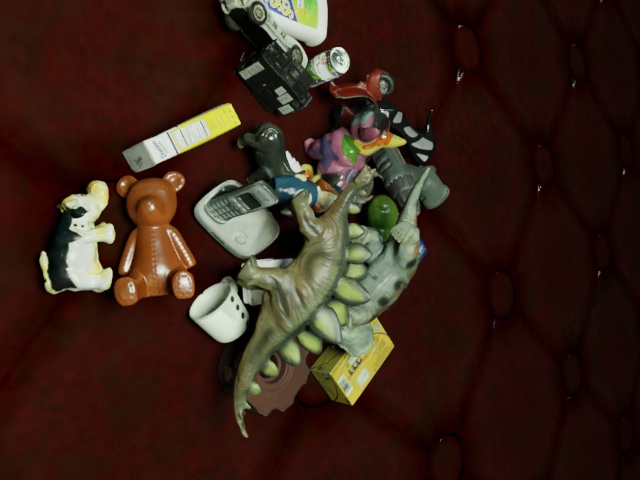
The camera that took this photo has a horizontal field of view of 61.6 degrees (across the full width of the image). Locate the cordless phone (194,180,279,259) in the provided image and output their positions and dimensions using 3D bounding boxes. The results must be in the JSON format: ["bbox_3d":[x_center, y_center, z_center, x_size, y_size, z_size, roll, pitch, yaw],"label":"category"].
[{"bbox_3d":[-0.112,-0.044,0.915,0.146,0.184,0.089,48,55,-27],"label":"cordless phone"}]

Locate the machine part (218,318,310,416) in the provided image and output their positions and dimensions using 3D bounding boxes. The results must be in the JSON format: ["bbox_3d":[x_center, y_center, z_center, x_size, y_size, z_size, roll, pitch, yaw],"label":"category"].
[{"bbox_3d":[-0.097,0.231,0.990,0.179,0.056,0.179,4,84,-41],"label":"machine part"}]

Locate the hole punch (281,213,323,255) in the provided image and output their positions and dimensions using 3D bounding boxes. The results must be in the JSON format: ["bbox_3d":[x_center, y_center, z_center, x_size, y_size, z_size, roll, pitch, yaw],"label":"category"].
[{"bbox_3d":[-0.002,-0.003,1.038,0.116,0.142,0.092,47,55,-2],"label":"hole punch"}]

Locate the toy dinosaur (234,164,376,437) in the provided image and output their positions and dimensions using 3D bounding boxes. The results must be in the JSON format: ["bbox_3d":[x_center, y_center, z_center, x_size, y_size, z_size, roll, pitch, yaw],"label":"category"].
[{"bbox_3d":[-0.037,0.087,0.860,0.198,0.105,0.471,35,92,-1],"label":"toy dinosaur"}]

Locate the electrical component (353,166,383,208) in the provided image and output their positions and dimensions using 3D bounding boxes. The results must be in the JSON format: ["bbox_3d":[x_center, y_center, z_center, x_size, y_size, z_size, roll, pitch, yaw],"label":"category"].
[{"bbox_3d":[0.086,-0.114,1.151,0.102,0.078,0.045,-60,166,-21],"label":"electrical component"}]

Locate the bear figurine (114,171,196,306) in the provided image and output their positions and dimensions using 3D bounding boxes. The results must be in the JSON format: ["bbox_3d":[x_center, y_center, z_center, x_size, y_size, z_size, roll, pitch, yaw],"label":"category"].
[{"bbox_3d":[-0.256,-0.009,0.830,0.120,0.132,0.195,-3,95,-12],"label":"bear figurine"}]

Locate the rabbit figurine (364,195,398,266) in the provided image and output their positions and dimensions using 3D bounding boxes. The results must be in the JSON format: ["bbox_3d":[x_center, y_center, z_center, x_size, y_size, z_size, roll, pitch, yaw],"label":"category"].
[{"bbox_3d":[0.130,-0.009,1.137,0.159,0.121,0.170,2,106,-61],"label":"rabbit figurine"}]

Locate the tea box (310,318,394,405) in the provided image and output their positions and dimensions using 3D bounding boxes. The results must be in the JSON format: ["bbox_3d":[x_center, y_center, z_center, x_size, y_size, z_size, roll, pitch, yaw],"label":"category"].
[{"bbox_3d":[0.070,0.244,1.119,0.169,0.068,0.098,-45,115,-34],"label":"tea box"}]

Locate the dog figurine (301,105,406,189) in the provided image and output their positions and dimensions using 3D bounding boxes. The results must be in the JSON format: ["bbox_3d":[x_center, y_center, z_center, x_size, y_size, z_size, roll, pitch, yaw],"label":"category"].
[{"bbox_3d":[0.061,-0.158,1.048,0.108,0.219,0.191,15,76,-35],"label":"dog figurine"}]

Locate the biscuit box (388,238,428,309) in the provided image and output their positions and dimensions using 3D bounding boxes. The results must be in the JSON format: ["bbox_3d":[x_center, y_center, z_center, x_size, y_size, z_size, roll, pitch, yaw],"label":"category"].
[{"bbox_3d":[0.166,0.067,1.218,0.203,0.063,0.059,-50,117,-32],"label":"biscuit box"}]

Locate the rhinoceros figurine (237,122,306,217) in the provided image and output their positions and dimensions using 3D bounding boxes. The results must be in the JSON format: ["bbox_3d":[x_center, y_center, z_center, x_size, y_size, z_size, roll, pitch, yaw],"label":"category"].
[{"bbox_3d":[-0.078,-0.130,0.994,0.073,0.112,0.190,-47,134,-37],"label":"rhinoceros figurine"}]

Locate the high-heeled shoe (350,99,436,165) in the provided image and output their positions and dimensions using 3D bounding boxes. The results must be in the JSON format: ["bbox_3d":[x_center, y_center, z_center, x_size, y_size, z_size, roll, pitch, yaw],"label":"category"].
[{"bbox_3d":[0.169,-0.247,1.262,0.249,0.086,0.145,0,121,-21],"label":"high-heeled shoe"}]

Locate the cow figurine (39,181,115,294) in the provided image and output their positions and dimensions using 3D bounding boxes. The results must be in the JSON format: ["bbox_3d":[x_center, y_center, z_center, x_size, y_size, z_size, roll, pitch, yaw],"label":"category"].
[{"bbox_3d":[-0.356,-0.006,0.786,0.098,0.068,0.167,1,85,-33],"label":"cow figurine"}]

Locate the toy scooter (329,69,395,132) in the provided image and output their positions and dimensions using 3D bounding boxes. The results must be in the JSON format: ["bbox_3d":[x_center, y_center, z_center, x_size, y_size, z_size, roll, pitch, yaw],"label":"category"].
[{"bbox_3d":[0.068,-0.274,1.125,0.135,0.075,0.183,3,126,-23],"label":"toy scooter"}]

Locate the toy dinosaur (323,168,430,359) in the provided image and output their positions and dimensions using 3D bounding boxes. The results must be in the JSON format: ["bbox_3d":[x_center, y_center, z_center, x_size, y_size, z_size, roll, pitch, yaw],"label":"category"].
[{"bbox_3d":[0.111,0.067,1.006,0.405,0.131,0.192,-48,150,4],"label":"toy dinosaur"}]

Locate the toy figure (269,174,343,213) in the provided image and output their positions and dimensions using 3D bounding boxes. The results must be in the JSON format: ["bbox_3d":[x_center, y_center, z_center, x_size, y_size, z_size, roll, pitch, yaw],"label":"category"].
[{"bbox_3d":[-0.017,-0.078,0.950,0.154,0.064,0.058,6,58,-29],"label":"toy figure"}]

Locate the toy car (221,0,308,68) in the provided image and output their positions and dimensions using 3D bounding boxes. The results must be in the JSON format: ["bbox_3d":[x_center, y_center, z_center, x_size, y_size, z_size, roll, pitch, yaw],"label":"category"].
[{"bbox_3d":[-0.100,-0.381,1.002,0.201,0.074,0.056,38,64,-47],"label":"toy car"}]

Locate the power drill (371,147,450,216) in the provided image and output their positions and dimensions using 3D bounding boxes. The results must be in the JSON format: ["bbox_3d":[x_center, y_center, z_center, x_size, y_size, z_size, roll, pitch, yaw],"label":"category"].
[{"bbox_3d":[0.205,-0.126,1.211,0.207,0.086,0.232,7,48,-45],"label":"power drill"}]

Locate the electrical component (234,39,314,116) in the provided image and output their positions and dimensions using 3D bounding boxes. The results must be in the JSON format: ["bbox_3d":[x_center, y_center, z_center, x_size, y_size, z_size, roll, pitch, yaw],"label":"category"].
[{"bbox_3d":[-0.080,-0.296,1.006,0.134,0.115,0.058,45,65,-28],"label":"electrical component"}]
